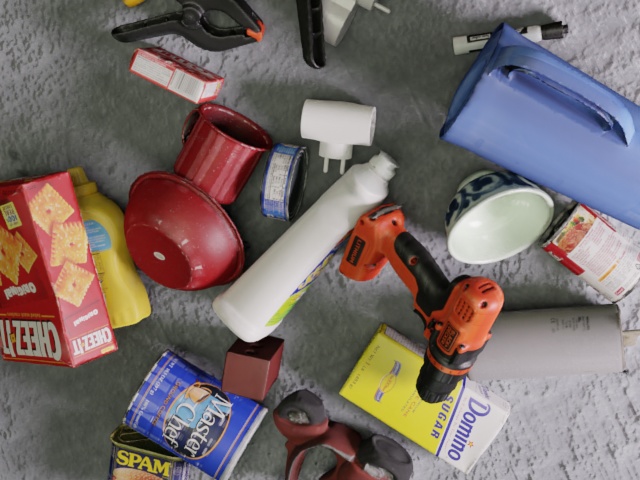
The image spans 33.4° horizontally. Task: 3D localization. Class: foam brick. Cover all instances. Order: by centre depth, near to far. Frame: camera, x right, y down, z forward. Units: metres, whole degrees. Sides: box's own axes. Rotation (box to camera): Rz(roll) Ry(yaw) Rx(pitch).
[{"bbox_3d":[-0.078,0.146,1.243,0.053,0.078,0.051,13,106,8],"label":"foam brick"}]

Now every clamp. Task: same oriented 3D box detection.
[{"bbox_3d":[0.000,-0.304,1.101,0.165,0.036,0.210,-42,65,25],"label":"clamp"},{"bbox_3d":[-0.143,-0.261,1.168,0.171,0.039,0.120,7,133,-2],"label":"clamp"}]

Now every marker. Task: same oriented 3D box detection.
[{"bbox_3d":[0.203,-0.215,1.136,0.121,0.020,0.020,-6,101,13],"label":"marker"}]

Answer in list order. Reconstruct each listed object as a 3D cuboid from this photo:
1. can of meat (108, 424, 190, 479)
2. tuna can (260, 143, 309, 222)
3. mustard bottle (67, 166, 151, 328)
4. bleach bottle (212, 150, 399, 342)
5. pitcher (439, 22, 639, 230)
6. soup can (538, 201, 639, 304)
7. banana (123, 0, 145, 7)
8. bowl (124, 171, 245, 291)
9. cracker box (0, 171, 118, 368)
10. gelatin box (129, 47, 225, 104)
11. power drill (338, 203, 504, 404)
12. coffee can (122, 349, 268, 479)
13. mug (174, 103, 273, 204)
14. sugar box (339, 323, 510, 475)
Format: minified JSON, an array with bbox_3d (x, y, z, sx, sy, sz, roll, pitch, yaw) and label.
[{"bbox_3d":[-0.210,0.282,1.312,0.102,0.057,0.084,12,107,9],"label":"can of meat"},{"bbox_3d":[-0.040,-0.064,1.184,0.034,0.086,0.086,11,104,10],"label":"tuna can"},{"bbox_3d":[-0.266,0.008,1.258,0.096,0.058,0.191,-7,101,29],"label":"mustard bottle"},{"bbox_3d":[-0.008,0.001,1.183,0.068,0.102,0.251,45,107,9],"label":"bleach bottle"},{"bbox_3d":[0.255,-0.111,1.081,0.243,0.149,0.145,27,120,-2],"label":"pitcher"},{"bbox_3d":[0.295,0.012,1.144,0.102,0.068,0.068,38,107,0],"label":"soup can"},{"bbox_3d":[-0.172,-0.351,1.174,0.070,0.037,0.198,17,105,25],"label":"banana"},{"bbox_3d":[-0.165,0.003,1.198,0.162,0.055,0.162,22,138,21],"label":"bowl"},{"bbox_3d":[-0.331,0.035,1.234,0.164,0.071,0.214,-2,104,46],"label":"cracker box"},{"bbox_3d":[-0.159,-0.185,1.187,0.089,0.073,0.030,27,105,5],"label":"gelatin box"},{"bbox_3d":[0.102,0.066,1.151,0.188,0.057,0.185,46,137,25],"label":"power drill"},{"bbox_3d":[-0.146,0.208,1.257,0.140,0.102,0.103,31,106,3],"label":"coffee can"},{"bbox_3d":[-0.119,-0.101,1.197,0.117,0.093,0.082,45,115,31],"label":"mug"},{"bbox_3d":[0.121,0.183,1.229,0.176,0.048,0.093,32,106,4],"label":"sugar box"}]
